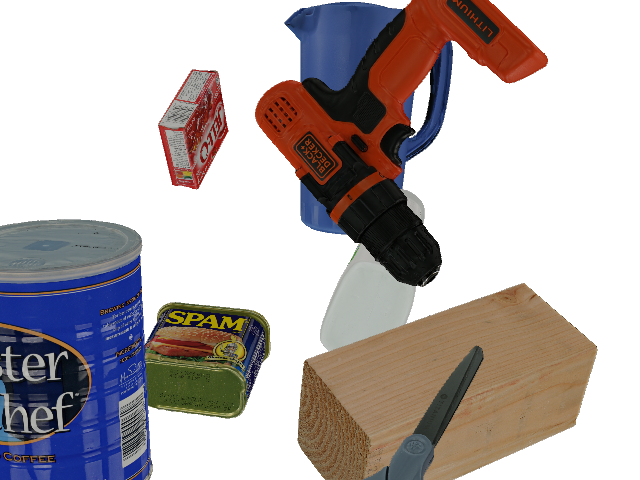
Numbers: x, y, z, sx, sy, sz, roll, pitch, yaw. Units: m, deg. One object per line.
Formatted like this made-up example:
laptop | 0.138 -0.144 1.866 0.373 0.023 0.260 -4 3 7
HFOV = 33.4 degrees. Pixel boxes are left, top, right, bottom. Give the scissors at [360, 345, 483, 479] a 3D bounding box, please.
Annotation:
scissors | 0.064 0.132 0.594 0.096 0.016 0.201 26 48 38

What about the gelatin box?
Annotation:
gelatin box | -0.116 -0.104 0.991 0.030 0.073 0.089 9 46 14

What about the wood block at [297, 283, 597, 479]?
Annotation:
wood block | 0.095 0.118 0.809 0.205 0.090 0.091 -17 40 -27

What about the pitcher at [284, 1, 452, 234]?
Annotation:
pitcher | 0.048 -0.132 1.153 0.149 0.243 0.144 7 11 25

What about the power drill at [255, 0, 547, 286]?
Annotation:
power drill | 0.067 -0.086 0.752 0.188 0.184 0.057 -44 -13 14

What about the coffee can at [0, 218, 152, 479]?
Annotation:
coffee can | -0.148 0.068 0.595 0.103 0.140 0.103 0 15 0

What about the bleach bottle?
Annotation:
bleach bottle | 0.060 0.018 1.024 0.068 0.103 0.250 22 23 1

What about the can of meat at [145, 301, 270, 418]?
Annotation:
can of meat | -0.101 0.101 0.901 0.102 0.057 0.084 5 30 9
